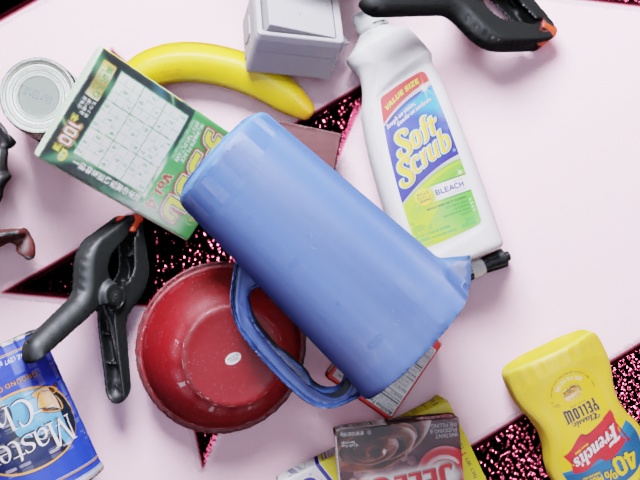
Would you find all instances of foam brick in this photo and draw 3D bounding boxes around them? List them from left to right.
[{"bbox_3d":[-0.023,-0.079,0.989,0.078,0.053,0.051,12,89,-3],"label":"foam brick"}]

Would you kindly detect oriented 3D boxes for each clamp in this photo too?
[{"bbox_3d":[-0.202,0.052,0.950,0.039,0.120,0.171,-2,72,31],"label":"clamp"},{"bbox_3d":[0.126,-0.224,0.978,0.209,0.036,0.164,30,55,-17],"label":"clamp"}]

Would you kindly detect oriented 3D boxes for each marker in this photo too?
[{"bbox_3d":[0.125,0.036,1.007,0.121,0.020,0.020,-21,91,-11],"label":"marker"}]

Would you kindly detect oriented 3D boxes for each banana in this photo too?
[{"bbox_3d":[-0.103,-0.149,0.994,0.197,0.037,0.070,1,102,-3],"label":"banana"}]

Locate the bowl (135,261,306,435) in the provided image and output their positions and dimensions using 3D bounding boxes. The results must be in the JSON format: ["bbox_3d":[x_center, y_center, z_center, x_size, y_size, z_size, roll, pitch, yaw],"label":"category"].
[{"bbox_3d":[-0.084,0.101,0.966,0.162,0.055,0.162,-1,93,-16],"label":"bowl"}]

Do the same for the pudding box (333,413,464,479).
[{"bbox_3d":[0.071,0.205,0.952,0.113,0.039,0.090,-5,90,-1],"label":"pudding box"}]

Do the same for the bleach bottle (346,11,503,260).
[{"bbox_3d":[0.081,-0.094,0.993,0.102,0.068,0.251,-21,88,-2],"label":"bleach bottle"}]

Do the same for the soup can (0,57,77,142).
[{"bbox_3d":[-0.241,-0.121,0.950,0.068,0.102,0.068,0,89,-5],"label":"soup can"}]

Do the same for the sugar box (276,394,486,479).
[{"bbox_3d":[0.057,0.225,0.994,0.176,0.048,0.093,-27,91,-5],"label":"sugar box"}]

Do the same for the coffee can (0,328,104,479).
[{"bbox_3d":[-0.267,0.161,0.944,0.102,0.103,0.140,-24,91,-4],"label":"coffee can"}]

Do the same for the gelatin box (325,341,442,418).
[{"bbox_3d":[0.059,0.112,1.003,0.073,0.030,0.089,35,87,-4],"label":"gelatin box"}]

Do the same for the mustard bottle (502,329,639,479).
[{"bbox_3d":[0.252,0.188,1.001,0.096,0.058,0.191,-25,91,-4],"label":"mustard bottle"}]

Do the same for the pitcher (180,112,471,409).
[{"bbox_3d":[-0.006,0.017,0.908,0.243,0.145,0.149,43,56,-1],"label":"pitcher"}]
